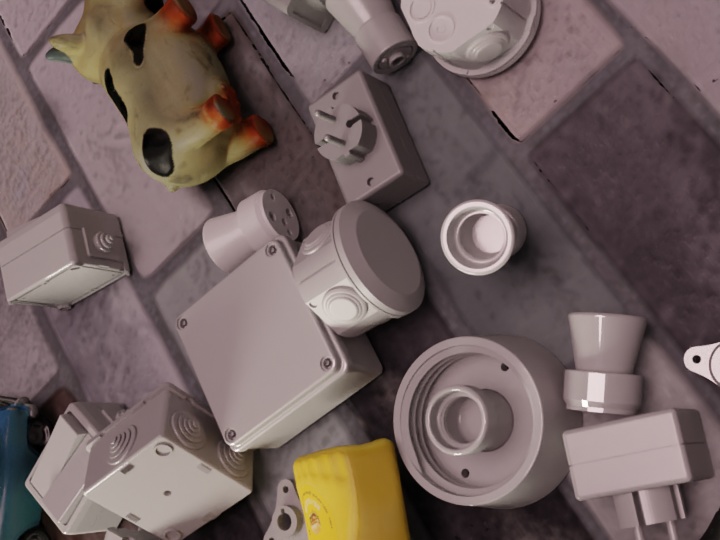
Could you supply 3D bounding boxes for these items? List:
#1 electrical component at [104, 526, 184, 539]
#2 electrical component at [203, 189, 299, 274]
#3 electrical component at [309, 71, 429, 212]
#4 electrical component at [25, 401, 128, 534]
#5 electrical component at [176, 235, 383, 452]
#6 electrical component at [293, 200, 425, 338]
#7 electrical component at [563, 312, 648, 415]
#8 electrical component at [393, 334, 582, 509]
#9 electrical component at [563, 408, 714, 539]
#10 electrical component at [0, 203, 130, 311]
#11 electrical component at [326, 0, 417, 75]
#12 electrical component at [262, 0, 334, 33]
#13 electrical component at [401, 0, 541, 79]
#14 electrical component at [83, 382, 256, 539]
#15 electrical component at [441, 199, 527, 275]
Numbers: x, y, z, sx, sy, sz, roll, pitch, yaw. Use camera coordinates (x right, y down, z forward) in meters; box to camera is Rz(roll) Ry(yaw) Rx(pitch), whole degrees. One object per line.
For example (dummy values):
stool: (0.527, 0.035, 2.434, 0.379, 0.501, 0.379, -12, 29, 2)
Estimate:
electrical component: (-0.142, 0.225, 0.768, 0.089, 0.050, 0.055, 17, 92, 33)
electrical component: (-0.077, -0.028, 0.766, 0.055, 0.045, 0.045, -27, 69, 26)
electrical component: (-0.005, -0.087, 0.709, 0.047, 0.076, 0.083, -31, 67, 25)
electrical component: (-0.201, 0.143, 0.811, 0.062, 0.061, 0.096, 39, 104, 31)
electrical component: (-0.057, 0.051, 0.734, 0.109, 0.056, 0.108, -38, 65, 23)
electrical component: (0.000, 0.000, 0.692, 0.051, 0.080, 0.080, -32, 67, 31)
electrical component: (0.140, 0.053, 0.614, 0.045, 0.045, 0.055, 2, 84, 33)
electrical component: (0.071, 0.090, 0.644, 0.108, 0.060, 0.108, -5, 80, 32)
electrical component: (0.157, 0.120, 0.592, 0.066, 0.047, 0.076, -18, 73, 30)
electrical component: (-0.232, -0.015, 0.853, 0.096, 0.062, 0.061, -26, 70, 27)
electrical component: (0.010, -0.167, 0.733, 0.044, 0.044, 0.065, -38, 70, 23)
electrical component: (-0.030, -0.221, 0.760, 0.056, 0.050, 0.089, 36, 103, 31)
electrical component: (0.070, -0.167, 0.688, 0.080, 0.051, 0.080, -6, 80, 32)
electrical component: (-0.131, 0.137, 0.744, 0.100, 0.100, 0.048, -37, 32, 23)
electrical component: (0.078, -0.022, 0.652, 0.044, 0.065, 0.044, 2, 96, 20)
